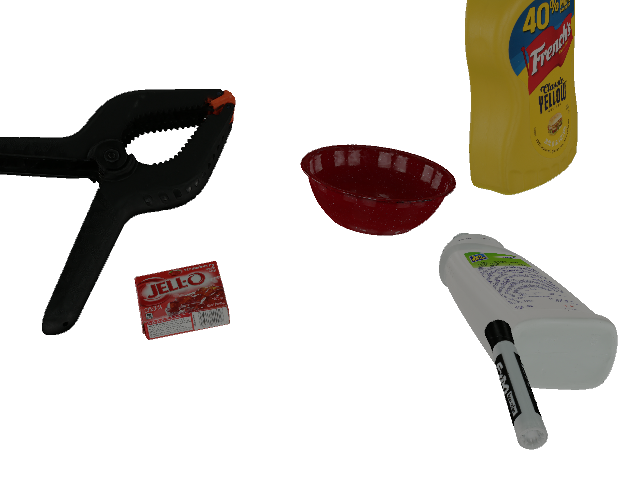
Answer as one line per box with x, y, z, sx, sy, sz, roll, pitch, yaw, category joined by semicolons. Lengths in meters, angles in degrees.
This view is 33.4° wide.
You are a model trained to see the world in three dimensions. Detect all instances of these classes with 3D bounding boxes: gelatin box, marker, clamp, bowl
-0.144;0.061;1.102;0.089;0.030;0.073;-11;40;-8;gelatin box
0.129;0.092;0.713;0.020;0.020;0.121;0;31;-3;marker
-0.140;-0.038;0.721;0.209;0.165;0.036;-25;-21;-22;clamp
0.057;-0.048;1.109;0.162;0.055;0.162;6;23;-3;bowl

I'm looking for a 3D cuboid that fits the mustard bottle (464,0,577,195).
0.138;-0.134;0.731;0.096;0.191;0.058;-30;35;-35;mustard bottle

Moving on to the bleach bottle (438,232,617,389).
0.176;0.050;0.989;0.102;0.068;0.251;3;20;-11;bleach bottle
